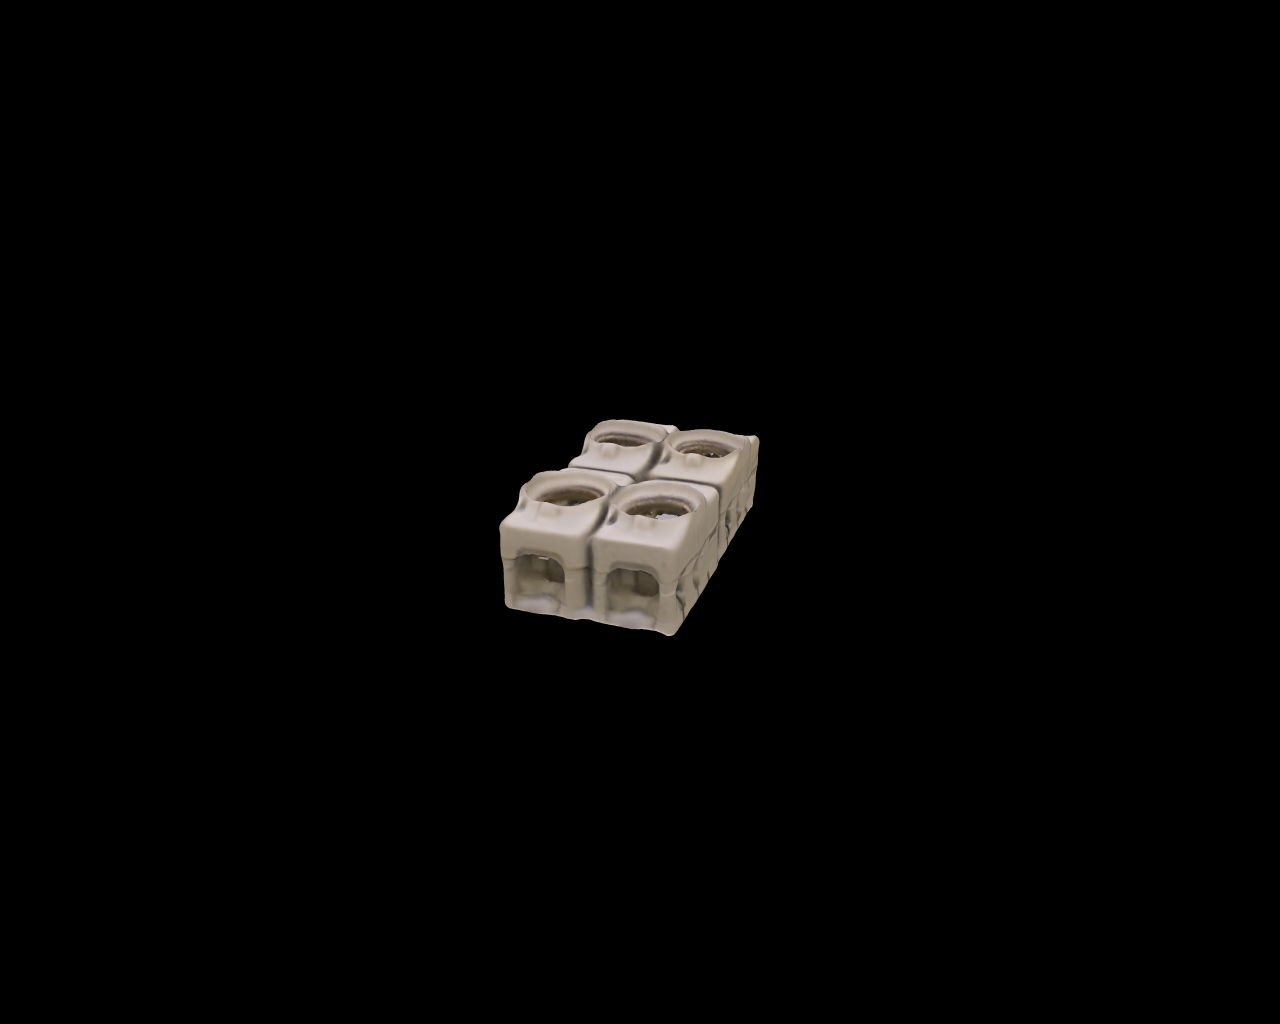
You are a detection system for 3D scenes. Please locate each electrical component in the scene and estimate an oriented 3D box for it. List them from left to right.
[{"bbox_3d":[0.001,-0.003,0.650,0.105,0.060,0.186,8,26,18],"label":"electrical component"}]
